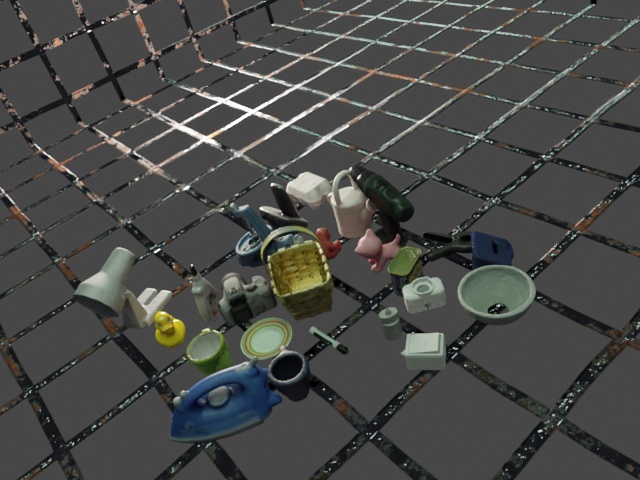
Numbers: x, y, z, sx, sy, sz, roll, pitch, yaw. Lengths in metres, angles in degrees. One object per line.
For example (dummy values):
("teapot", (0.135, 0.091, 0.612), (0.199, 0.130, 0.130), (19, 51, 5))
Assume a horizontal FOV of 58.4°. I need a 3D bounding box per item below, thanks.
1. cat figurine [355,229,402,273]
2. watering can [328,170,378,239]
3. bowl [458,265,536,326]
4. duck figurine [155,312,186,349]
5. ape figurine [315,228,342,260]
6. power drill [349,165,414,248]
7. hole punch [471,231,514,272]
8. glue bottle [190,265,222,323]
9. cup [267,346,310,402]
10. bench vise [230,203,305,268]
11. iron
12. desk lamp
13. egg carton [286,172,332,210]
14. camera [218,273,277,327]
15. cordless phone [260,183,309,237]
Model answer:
("cat figurine", (0.154, 0.021, 1.490), (0.127, 0.118, 0.067), (-15, 37, 2))
("watering can", (0.090, -0.107, 1.612), (0.172, 0.194, 0.101), (3, 42, 24))
("bowl", (0.397, 0.136, 1.288), (0.167, 0.075, 0.167), (-10, 38, 8))
("duck figurine", (-0.397, 0.219, 1.476), (0.077, 0.086, 0.104), (-29, 39, -16))
("ape figurine", (0.015, 0.006, 1.583), (0.077, 0.092, 0.076), (22, 52, 40))
("power drill", (0.167, -0.080, 1.537), (0.076, 0.209, 0.228), (-32, 40, -19))
("hole punch", (0.419, 0.032, 1.397), (0.101, 0.091, 0.108), (-5, 39, 15))
("glue bottle", (-0.302, 0.132, 1.478), (0.037, 0.173, 0.078), (-3, 40, 18))
("cup", (-0.062, 0.296, 1.245), (0.091, 0.095, 0.117), (-20, 37, -3))
("bench vise", (-0.150, -0.020, 1.572), (0.207, 0.220, 0.121), (-13, 38, 6))
("iron", (-0.220, 0.337, 1.216), (0.258, 0.142, 0.118), (-22, 38, -7))
("desk lamp", (-0.523, 0.140, 1.518), (0.117, 0.214, 0.203), (5, 42, 26))
("egg carton", (-0.032, -0.158, 1.824), (0.107, 0.069, 0.149), (-39, 43, -26))
("camera", (-0.204, 0.132, 1.500), (0.143, 0.101, 0.136), (-23, 38, -9))
("cordless phone", (-0.121, -0.102, 1.693), (0.147, 0.185, 0.094), (20, 50, 38))
